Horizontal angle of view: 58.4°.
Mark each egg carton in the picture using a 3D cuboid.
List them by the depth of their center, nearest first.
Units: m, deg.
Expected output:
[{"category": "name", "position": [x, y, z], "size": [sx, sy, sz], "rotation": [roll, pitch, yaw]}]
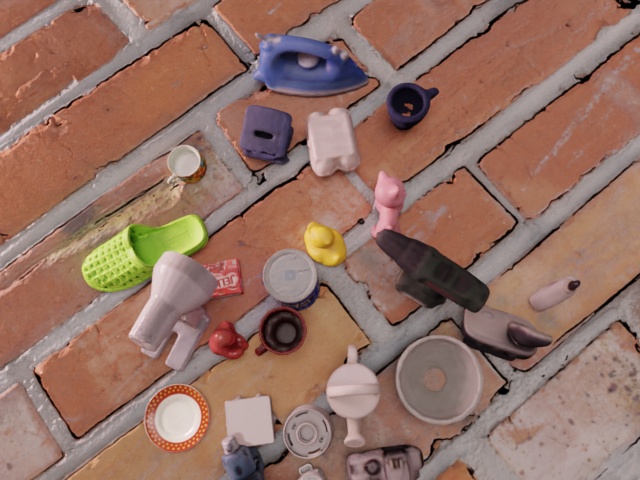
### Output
[{"category": "egg carton", "position": [0.025, -0.211, 1.234], "size": [0.107, 0.069, 0.150], "rotation": [-11, 76, -1]}]

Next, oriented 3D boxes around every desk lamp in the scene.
[{"category": "desk lamp", "position": [-0.275, 0.139, 1.085], "size": [0.118, 0.213, 0.203], "rotation": [24, 78, 8]}]

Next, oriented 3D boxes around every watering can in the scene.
[{"category": "watering can", "position": [0.064, 0.285, 1.050], "size": [0.101, 0.194, 0.173], "rotation": [-23, 77, -3]}]

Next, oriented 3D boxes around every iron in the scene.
[{"category": "iron", "position": [-0.018, -0.394, 1.243], "size": [0.258, 0.141, 0.119], "rotation": [7, 77, 4]}]

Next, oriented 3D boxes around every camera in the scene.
[{"category": "camera", "position": [0.127, 0.457, 1.055], "size": [0.143, 0.101, 0.137], "rotation": [-9, 76, 0]}]

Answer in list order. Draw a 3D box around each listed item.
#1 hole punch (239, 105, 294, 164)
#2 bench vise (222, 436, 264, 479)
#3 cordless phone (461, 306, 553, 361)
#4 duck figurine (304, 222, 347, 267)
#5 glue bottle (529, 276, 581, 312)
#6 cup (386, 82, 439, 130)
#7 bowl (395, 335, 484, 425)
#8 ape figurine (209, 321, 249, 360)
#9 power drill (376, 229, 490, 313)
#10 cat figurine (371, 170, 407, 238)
[{"category": "hole punch", "position": [-0.113, -0.225, 1.231], "size": [0.108, 0.091, 0.101], "rotation": [14, 77, 5]}, {"category": "bench vise", "position": [-0.134, 0.458, 1.001], "size": [0.121, 0.220, 0.207], "rotation": [-43, 79, -8]}, {"category": "cordless phone", "position": [0.349, 0.168, 1.074], "size": [0.147, 0.185, 0.094], "rotation": [14, 77, 5]}, {"category": "duck figurine", "position": [0.011, 0.004, 1.175], "size": [0.077, 0.086, 0.104], "rotation": [-41, 79, -8]}, {"category": "glue bottle", "position": [0.460, 0.096, 1.094], "size": [0.078, 0.173, 0.037], "rotation": [-36, 78, -6]}, {"category": "cup", "position": [0.197, -0.284, 1.234], "size": [0.118, 0.095, 0.091], "rotation": [-26, 77, -4]}, {"category": "bowl", "position": [0.226, 0.270, 1.110], "size": [0.167, 0.075, 0.167], "rotation": [0, 76, 2]}, {"category": "ape figurine", "position": [-0.186, 0.197, 1.131], "size": [0.076, 0.092, 0.078], "rotation": [-6, 76, 1]}, {"category": "power drill", "position": [0.202, 0.067, 1.091], "size": [0.229, 0.208, 0.076], "rotation": [29, 79, 8]}, {"category": "cat figurine", "position": [0.143, -0.072, 1.173], "size": [0.067, 0.118, 0.128], "rotation": [3, 77, 3]}]
